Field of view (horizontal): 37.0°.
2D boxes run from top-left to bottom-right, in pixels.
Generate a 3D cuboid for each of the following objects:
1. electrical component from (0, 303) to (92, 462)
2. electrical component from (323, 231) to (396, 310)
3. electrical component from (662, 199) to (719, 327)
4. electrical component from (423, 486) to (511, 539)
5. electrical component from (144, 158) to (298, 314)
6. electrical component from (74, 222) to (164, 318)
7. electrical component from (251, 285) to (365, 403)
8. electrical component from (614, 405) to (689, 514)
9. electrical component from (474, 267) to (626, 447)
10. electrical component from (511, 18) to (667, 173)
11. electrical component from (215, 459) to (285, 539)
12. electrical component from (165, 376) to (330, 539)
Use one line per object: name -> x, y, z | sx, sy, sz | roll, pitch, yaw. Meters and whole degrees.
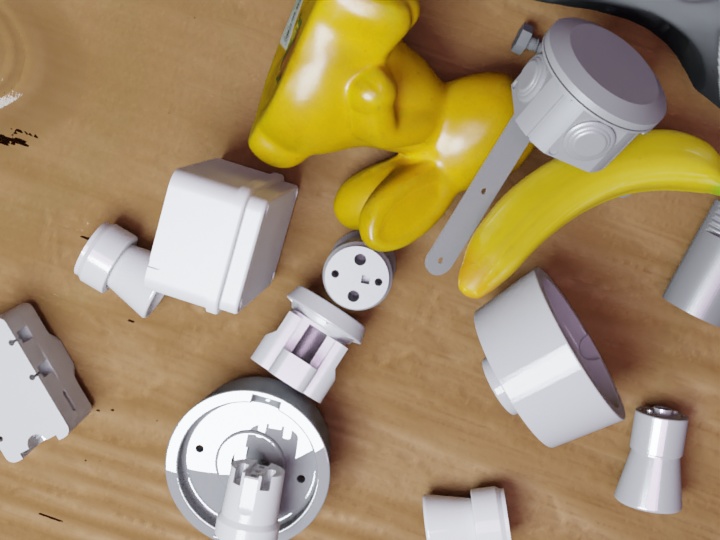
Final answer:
electrical component -> -0.229, 0.074, 0.728 | 0.050, 0.055, 0.089 | -27, 97, 9
electrical component -> 0.000, 0.000, 0.697 | 0.045, 0.055, 0.045 | 1, 100, 4
electrical component -> 0.231, -0.009, 0.683 | 0.043, 0.043, 0.081 | 26, 101, -1
electrical component -> 0.073, 0.171, 0.729 | 0.055, 0.045, 0.045 | -8, 100, 6
electrical component -> -0.083, -0.023, 0.670 | 0.057, 0.113, 0.078 | 18, 102, 4
electrical component -> -0.155, -0.001, 0.714 | 0.055, 0.045, 0.045 | 31, 101, -1
electrical component -> -0.033, 0.047, 0.700 | 0.058, 0.078, 0.057 | 33, 85, -2
electrical component -> 0.196, 0.123, 0.713 | 0.044, 0.044, 0.065 | 8, 96, 3
electrical component -> 0.113, 0.059, 0.676 | 0.060, 0.108, 0.108 | -31, 97, 15
electrical component -> 0.129, -0.099, 0.610 | 0.080, 0.080, 0.051 | 37, 133, -3
electrical component -> -0.068, 0.146, 0.675 | 0.040, 0.040, 0.046 | 11, 96, 2
electrical component -> -0.071, 0.124, 0.723 | 0.108, 0.060, 0.108 | 1, 101, 4
